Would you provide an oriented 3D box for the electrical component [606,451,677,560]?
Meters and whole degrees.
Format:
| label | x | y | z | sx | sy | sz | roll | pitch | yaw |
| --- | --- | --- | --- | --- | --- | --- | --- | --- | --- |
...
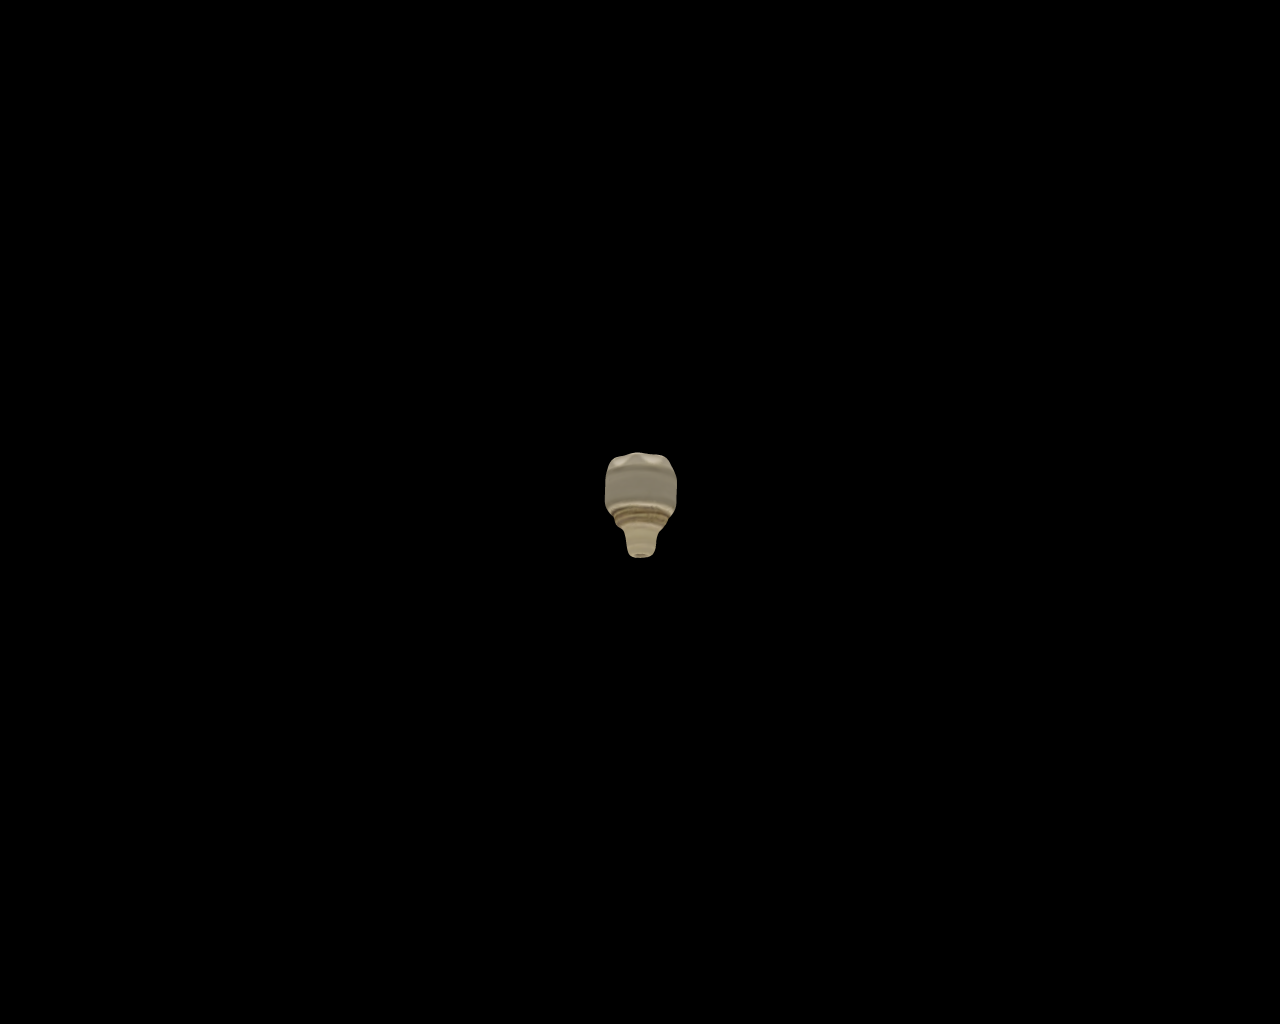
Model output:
| label | x | y | z | sx | sy | sz | roll | pitch | yaw |
| --- | --- | --- | --- | --- | --- | --- | --- | --- | --- |
| electrical component | 0.001 | -0.003 | 0.650 | 0.043 | 0.062 | 0.043 | 0 | -15 | 0 |
